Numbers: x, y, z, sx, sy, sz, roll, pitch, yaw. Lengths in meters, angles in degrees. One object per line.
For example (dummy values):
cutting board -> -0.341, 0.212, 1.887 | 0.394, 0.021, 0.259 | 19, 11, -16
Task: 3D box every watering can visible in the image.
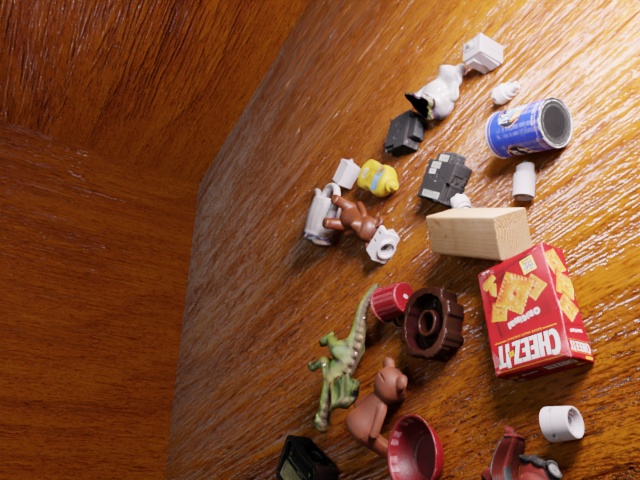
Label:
watering can -> 0.006, -0.091, 1.812 | 0.348, 0.104, 0.224 | -160, 87, -77

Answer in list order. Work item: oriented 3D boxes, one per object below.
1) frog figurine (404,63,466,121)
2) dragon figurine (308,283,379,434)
frog figurine -> 0.334, -0.404, 1.403 | 0.160, 0.121, 0.138 | -38, 15, -11
dragon figurine -> 0.075, 0.329, 1.334 | 0.247, 0.122, 0.404 | -109, 41, -63
